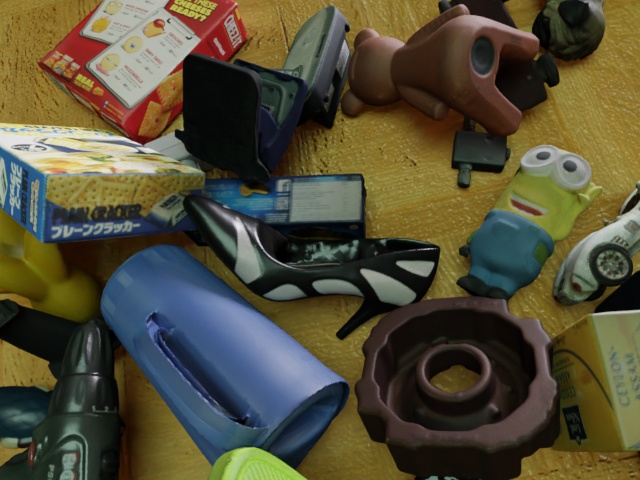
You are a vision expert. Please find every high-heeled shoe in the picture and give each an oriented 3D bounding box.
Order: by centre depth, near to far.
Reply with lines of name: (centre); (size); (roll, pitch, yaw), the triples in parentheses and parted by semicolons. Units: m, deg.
high-heeled shoe: (-0.001, -0.002, 0.533); (0.248, 0.086, 0.145); (39, 101, -16)

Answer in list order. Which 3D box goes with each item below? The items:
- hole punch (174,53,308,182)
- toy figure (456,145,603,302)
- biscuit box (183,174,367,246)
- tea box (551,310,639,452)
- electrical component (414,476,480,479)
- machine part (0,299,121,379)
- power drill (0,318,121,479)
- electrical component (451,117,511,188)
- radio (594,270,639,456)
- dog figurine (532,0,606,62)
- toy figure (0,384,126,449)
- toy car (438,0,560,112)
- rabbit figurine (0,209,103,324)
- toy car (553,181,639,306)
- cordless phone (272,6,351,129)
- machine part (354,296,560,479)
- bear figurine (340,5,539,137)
hole punch: (-0.083, -0.136, 0.582); (0.142, 0.115, 0.092); (25, 30, 25)
toy figure: (0.207, -0.016, 0.551); (0.082, 0.089, 0.180); (31, 85, 4)
biscuit box: (-0.050, -0.032, 0.600); (0.203, 0.062, 0.059); (-1, 69, 8)
tea box: (0.237, 0.122, 0.443); (0.068, 0.169, 0.098); (-5, 67, 4)
electrical component: (0.111, 0.220, 0.473); (0.119, 0.074, 0.048); (-37, 68, -11)
machine part: (-0.267, 0.099, 0.536); (0.084, 0.138, 0.039); (-44, 47, 7)
power drill: (-0.277, 0.202, 0.479); (0.207, 0.086, 0.232); (-13, 66, -3)
electrical component: (0.185, -0.101, 0.616); (0.063, 0.021, 0.094); (9, 70, 10)
radio: (0.314, 0.142, 0.445); (0.073, 0.131, 0.229); (-8, 68, 4)
dog figurine: (0.297, -0.325, 0.613); (0.121, 0.172, 0.190); (-7, 61, 17)
toy figure: (-0.271, 0.185, 0.550); (0.155, 0.057, 0.064); (10, 76, 6)
toy car: (0.213, -0.236, 0.648); (0.089, 0.053, 0.202); (-24, 68, 15)
rabbit figurine: (-0.301, 0.024, 0.581); (0.122, 0.162, 0.173); (-42, 87, -22)
toy car: (0.308, -0.009, 0.535); (0.202, 0.073, 0.056); (-41, 72, -9)
cordless phone: (-0.062, -0.214, 0.665); (0.184, 0.088, 0.146); (10, 71, 16)
machine part: (0.118, 0.123, 0.469); (0.179, 0.055, 0.179); (-12, 35, 9)
bear figurine: (0.122, -0.185, 0.613); (0.196, 0.132, 0.120); (11, 89, 57)
